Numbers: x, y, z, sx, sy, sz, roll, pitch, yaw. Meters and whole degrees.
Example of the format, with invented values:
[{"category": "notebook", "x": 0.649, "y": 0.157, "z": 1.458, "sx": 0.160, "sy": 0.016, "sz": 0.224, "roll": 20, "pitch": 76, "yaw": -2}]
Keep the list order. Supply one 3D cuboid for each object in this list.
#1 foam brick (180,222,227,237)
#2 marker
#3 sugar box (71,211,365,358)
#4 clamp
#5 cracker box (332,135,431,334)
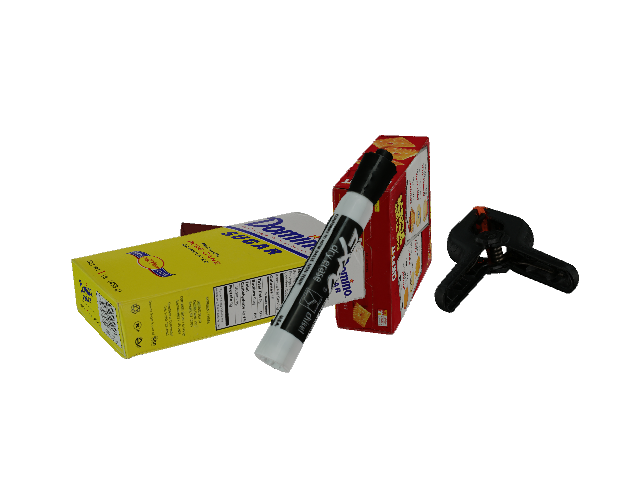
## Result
[{"category": "foam brick", "x": -0.101, "y": 0.029, "z": 0.963, "sx": 0.053, "sy": 0.078, "sz": 0.051, "roll": 3, "pitch": 15, "yaw": -13}, {"category": "marker", "x": 0.005, "y": 0.007, "z": 0.517, "sx": 0.020, "sy": 0.121, "sz": 0.020, "roll": 26, "pitch": -17, "yaw": 8}, {"category": "sugar box", "x": -0.067, "y": 0.025, "z": 0.718, "sx": 0.176, "sy": 0.048, "sz": 0.093, "roll": -16, "pitch": 25, "yaw": -27}, {"category": "clamp", "x": 0.166, "y": 0.012, "z": 0.957, "sx": 0.120, "sy": 0.039, "sz": 0.171, "roll": -1, "pitch": 27, "yaw": 10}, {"category": "cracker box", "x": 0.072, "y": -0.014, "z": 1.200, "sx": 0.072, "sy": 0.164, "sz": 0.213, "roll": 3, "pitch": 21, "yaw": 17}]
